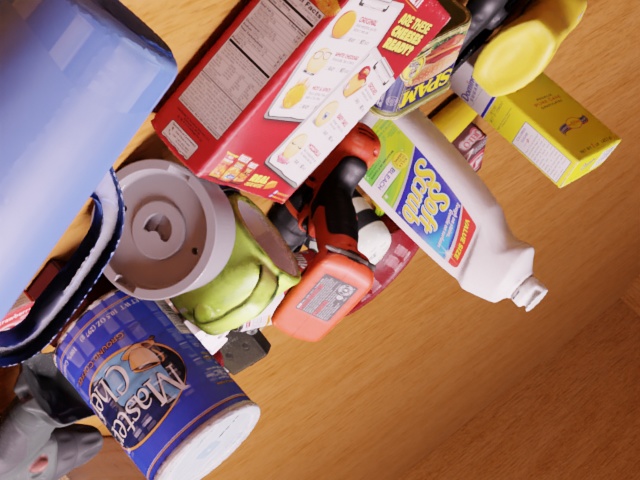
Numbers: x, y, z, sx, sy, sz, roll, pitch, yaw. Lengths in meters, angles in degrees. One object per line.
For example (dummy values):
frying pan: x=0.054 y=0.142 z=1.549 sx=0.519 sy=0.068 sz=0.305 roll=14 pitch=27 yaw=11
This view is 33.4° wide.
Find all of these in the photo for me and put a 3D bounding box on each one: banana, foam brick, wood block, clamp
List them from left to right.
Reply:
foam brick: x=-0.198 y=0.053 z=0.883 sx=0.051 sy=0.053 sz=0.078 roll=-48 pitch=159 yaw=13
wood block: x=-0.258 y=0.279 z=1.174 sx=0.091 sy=0.090 sz=0.206 roll=-47 pitch=160 yaw=6
banana: x=0.117 y=-0.103 z=1.210 sx=0.198 sy=0.037 sz=0.069 roll=-47 pitch=178 yaw=15
clamp: x=0.162 y=-0.225 z=1.018 sx=0.210 sy=0.036 sz=0.164 roll=-47 pitch=171 yaw=22

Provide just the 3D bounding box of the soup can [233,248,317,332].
soup can: x=-0.048 y=0.052 z=1.112 sx=0.102 sy=0.068 sz=0.069 roll=-13 pitch=150 yaw=-20

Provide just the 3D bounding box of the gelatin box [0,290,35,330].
gelatin box: x=-0.269 y=0.078 z=0.831 sx=0.089 sy=0.030 sz=0.073 roll=-28 pitch=155 yaw=-37

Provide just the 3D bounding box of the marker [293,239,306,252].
marker: x=-0.034 y=0.018 z=1.155 sx=0.020 sy=0.020 sz=0.121 roll=-15 pitch=137 yaw=-53

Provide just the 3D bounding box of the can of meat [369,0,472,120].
can of meat: x=0.084 y=-0.170 z=0.973 sx=0.101 sy=0.057 sz=0.084 roll=-31 pitch=154 yaw=-32

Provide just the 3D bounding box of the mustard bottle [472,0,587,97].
mustard bottle: x=0.227 y=-0.220 z=1.101 sx=0.096 sy=0.058 sz=0.191 roll=-43 pitch=-177 yaw=41

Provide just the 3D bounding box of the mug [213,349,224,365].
mug: x=-0.160 y=0.145 z=1.112 sx=0.117 sy=0.093 sz=0.082 roll=10 pitch=126 yaw=-18

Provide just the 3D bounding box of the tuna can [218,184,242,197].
tuna can: x=-0.109 y=-0.025 z=0.926 sx=0.086 sy=0.034 sz=0.086 roll=-38 pitch=160 yaw=-17

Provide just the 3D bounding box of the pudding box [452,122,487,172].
pudding box: x=0.151 y=-0.084 z=1.304 sx=0.113 sy=0.039 sz=0.090 roll=-39 pitch=160 yaw=-12

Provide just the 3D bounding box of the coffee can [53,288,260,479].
coffee can: x=-0.131 y=0.117 z=0.853 sx=0.102 sy=0.140 sz=0.103 roll=-38 pitch=160 yaw=-17

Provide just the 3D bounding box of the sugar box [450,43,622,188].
sugar box: x=0.222 y=-0.138 z=1.123 sx=0.093 sy=0.176 sz=0.048 roll=-26 pitch=156 yaw=-43

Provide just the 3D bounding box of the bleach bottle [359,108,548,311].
bleach bottle: x=0.126 y=-0.035 z=1.037 sx=0.067 sy=0.251 sz=0.103 roll=-12 pitch=144 yaw=-56

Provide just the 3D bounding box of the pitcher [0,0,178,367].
pitcher: x=-0.186 y=-0.036 z=0.611 sx=0.243 sy=0.145 sz=0.149 roll=-49 pitch=175 yaw=8

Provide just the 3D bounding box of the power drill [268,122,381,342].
power drill: x=-0.007 y=0.001 z=1.001 sx=0.057 sy=0.187 sz=0.185 roll=22 pitch=130 yaw=-21

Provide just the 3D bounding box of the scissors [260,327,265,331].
scissors: x=-0.089 y=0.075 z=1.194 sx=0.096 sy=0.016 sz=0.202 roll=-38 pitch=159 yaw=-17

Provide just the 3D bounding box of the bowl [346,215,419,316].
bowl: x=0.053 y=0.021 z=1.302 sx=0.162 sy=0.055 sz=0.162 roll=-37 pitch=159 yaw=-17

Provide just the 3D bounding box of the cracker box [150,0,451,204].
cracker box: x=-0.012 y=-0.136 z=0.834 sx=0.214 sy=0.072 sz=0.164 roll=-48 pitch=160 yaw=11
